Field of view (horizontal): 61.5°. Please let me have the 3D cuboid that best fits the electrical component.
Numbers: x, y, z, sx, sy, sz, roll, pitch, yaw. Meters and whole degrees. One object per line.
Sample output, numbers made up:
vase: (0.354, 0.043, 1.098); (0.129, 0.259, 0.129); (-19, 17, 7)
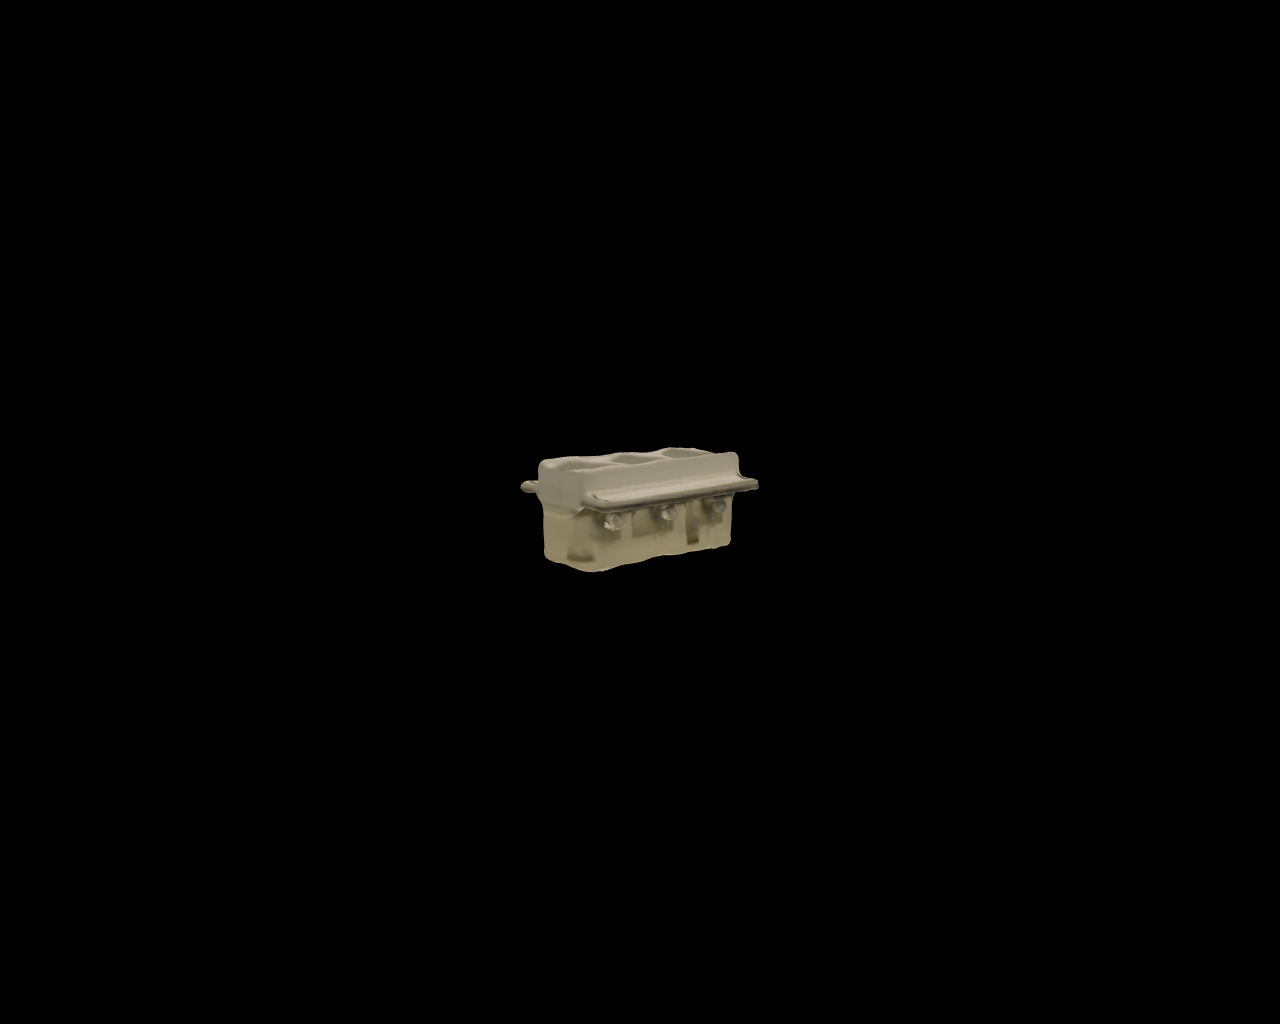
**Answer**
electrical component: (0.001, -0.003, 0.650); (0.121, 0.063, 0.079); (-8, 13, -39)
